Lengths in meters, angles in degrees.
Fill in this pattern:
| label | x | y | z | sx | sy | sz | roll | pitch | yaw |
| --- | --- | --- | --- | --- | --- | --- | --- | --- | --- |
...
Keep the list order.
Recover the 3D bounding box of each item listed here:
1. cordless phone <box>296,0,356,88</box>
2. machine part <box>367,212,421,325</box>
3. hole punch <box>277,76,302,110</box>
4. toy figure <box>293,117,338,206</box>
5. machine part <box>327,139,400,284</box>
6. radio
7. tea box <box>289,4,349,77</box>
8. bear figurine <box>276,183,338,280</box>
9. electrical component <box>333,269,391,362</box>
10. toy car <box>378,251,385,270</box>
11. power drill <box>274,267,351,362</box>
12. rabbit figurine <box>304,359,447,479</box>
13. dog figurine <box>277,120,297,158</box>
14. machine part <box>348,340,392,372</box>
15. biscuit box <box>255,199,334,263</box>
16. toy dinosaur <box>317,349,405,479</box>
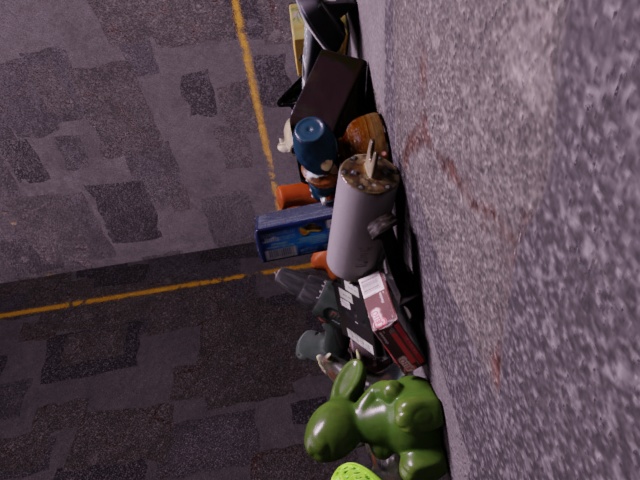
| label | x | y | z | sx | sy | sz | roll | pitch | yaw |
| --- | --- | --- | --- | --- | --- | --- | --- | --- | --- |
| cordless phone | -0.009 | -0.320 | 0.859 | 0.184 | 0.089 | 0.147 | 102 | 164 | -47 |
| machine part | 0.093 | 0.032 | 0.657 | 0.084 | 0.039 | 0.138 | -92 | -18 | -57 |
| hole punch | 0.002 | -0.253 | 0.982 | 0.116 | 0.142 | 0.092 | 10 | 142 | 56 |
| toy figure | -0.001 | -0.105 | 0.748 | 0.154 | 0.058 | 0.064 | 72 | -167 | -62 |
| machine part | 0.053 | -0.025 | 0.710 | 0.243 | 0.079 | 0.079 | 98 | 167 | -46 |
| radio | 0.016 | -0.174 | 0.851 | 0.229 | 0.073 | 0.131 | 80 | -148 | -69 |
| tea box | -0.002 | -0.368 | 0.990 | 0.169 | 0.098 | 0.068 | 61 | -160 | -87 |
| bear figurine | 0.002 | -0.004 | 0.972 | 0.120 | 0.132 | 0.196 | 97 | 162 | -80 |
| electrical component | 0.077 | 0.104 | 0.831 | 0.115 | 0.058 | 0.134 | 27 | 133 | 52 |
| toy car | 0.073 | -0.038 | 0.909 | 0.073 | 0.056 | 0.202 | 81 | 179 | -60 |
| power drill | 0.009 | 0.154 | 1.020 | 0.086 | 0.232 | 0.207 | -64 | -6 | -48 |
| rabbit figurine | 0.061 | 0.225 | 0.694 | 0.159 | 0.170 | 0.121 | -102 | 3 | -63 |
| dog figurine | -0.022 | -0.278 | 1.128 | 0.121 | 0.172 | 0.190 | 108 | 148 | -64 |
| machine part | 0.102 | 0.246 | 1.187 | 0.201 | 0.087 | 0.201 | 79 | -179 | -59 |
| biscuit box | 0.003 | -0.021 | 0.819 | 0.063 | 0.203 | 0.059 | -98 | -3 | -61 |
| toy dinosaur | 0.114 | 0.362 | 0.877 | 0.192 | 0.131 | 0.405 | 93 | 161 | -61 |
